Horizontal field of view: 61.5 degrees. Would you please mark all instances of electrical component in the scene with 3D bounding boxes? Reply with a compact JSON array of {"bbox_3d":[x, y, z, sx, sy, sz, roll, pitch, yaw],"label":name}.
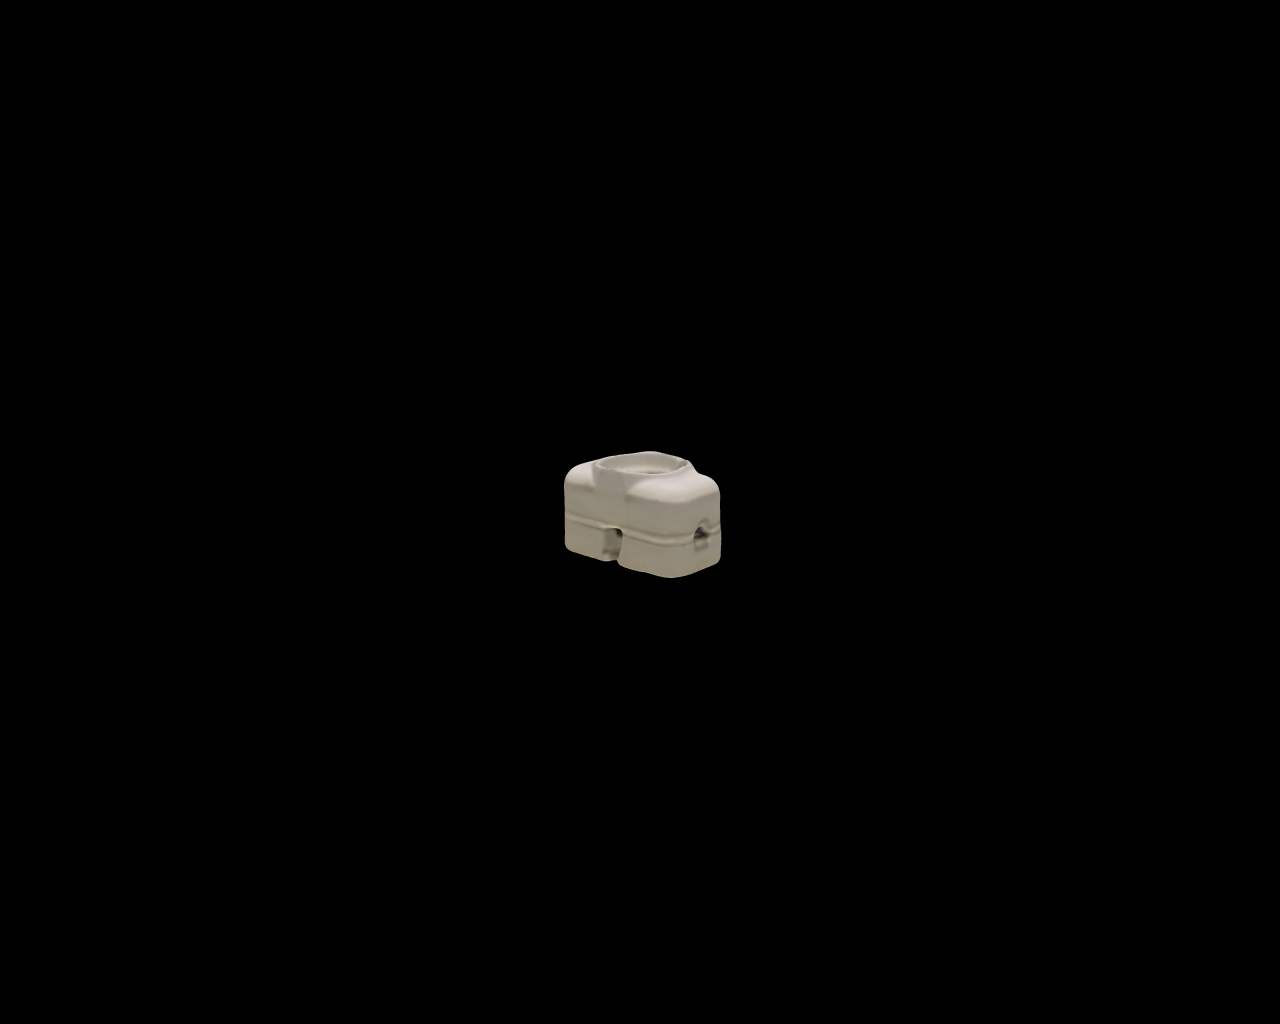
[{"bbox_3d":[0.001,-0.003,0.650,0.095,0.059,0.054,15,22,40],"label":"electrical component"}]
